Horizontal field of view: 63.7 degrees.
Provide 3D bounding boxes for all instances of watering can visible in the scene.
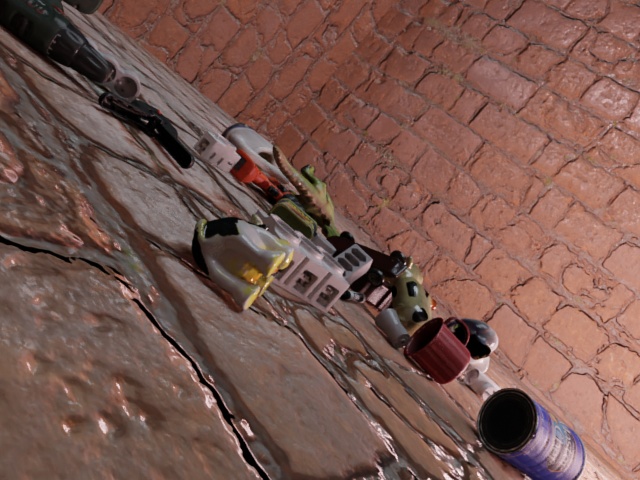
[{"bbox_3d":[-0.153,-0.220,1.479,0.228,0.103,0.343,45,8,36],"label":"watering can"}]

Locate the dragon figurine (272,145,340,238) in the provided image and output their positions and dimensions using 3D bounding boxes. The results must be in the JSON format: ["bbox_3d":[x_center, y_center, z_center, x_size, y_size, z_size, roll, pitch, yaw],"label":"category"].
[{"bbox_3d":[0.004,-0.068,1.356,0.122,0.247,0.404,-38,-33,5],"label":"dragon figurine"}]

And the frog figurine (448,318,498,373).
[{"bbox_3d":[0.356,0.252,1.218,0.136,0.125,0.157,-34,-31,16],"label":"frog figurine"}]
